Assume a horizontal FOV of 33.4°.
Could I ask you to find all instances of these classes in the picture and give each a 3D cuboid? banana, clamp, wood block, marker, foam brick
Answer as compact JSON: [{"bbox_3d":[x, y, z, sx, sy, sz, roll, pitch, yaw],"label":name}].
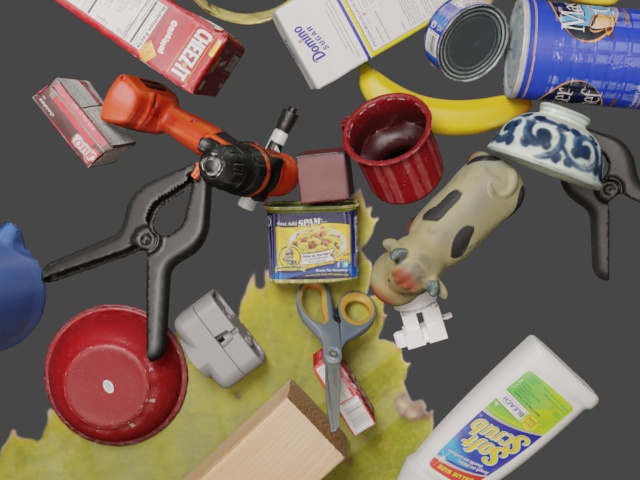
[{"bbox_3d":[0.123,-0.146,1.132,0.198,0.037,0.069,17,96,-1],"label":"banana"},{"bbox_3d":[-0.192,0.003,1.144,0.165,0.036,0.210,27,84,13],"label":"clamp"},{"bbox_3d":[-0.076,0.259,1.151,0.206,0.090,0.091,-44,94,5],"label":"wood block"},{"bbox_3d":[-0.055,-0.088,1.151,0.020,0.020,0.121,26,96,-2],"label":"marker"},{"bbox_3d":[0.006,-0.069,1.122,0.051,0.078,0.053,-6,96,6],"label":"foam brick"},{"bbox_3d":[0.319,-0.055,1.136,0.120,0.039,0.171,-25,95,5],"label":"clamp"}]

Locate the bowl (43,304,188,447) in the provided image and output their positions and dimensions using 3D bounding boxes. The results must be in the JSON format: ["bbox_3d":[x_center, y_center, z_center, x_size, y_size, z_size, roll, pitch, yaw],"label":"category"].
[{"bbox_3d":[-0.227,0.153,1.161,0.162,0.055,0.162,0,96,1],"label":"bowl"}]

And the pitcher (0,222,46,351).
[{"bbox_3d":[-0.380,0.069,1.061,0.145,0.242,0.149,-17,89,6],"label":"pitcher"}]

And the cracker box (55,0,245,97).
[{"bbox_3d":[-0.185,-0.231,1.067,0.213,0.164,0.072,34,97,-2],"label":"cracker box"}]

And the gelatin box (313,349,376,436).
[{"bbox_3d":[0.026,0.159,1.147,0.030,0.073,0.089,-31,94,3],"label":"gelatin box"}]

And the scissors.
[{"bbox_3d":[0.029,0.114,1.104,0.096,0.202,0.016,-2,134,-19],"label":"scissors"}]

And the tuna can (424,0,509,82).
[{"bbox_3d":[0.151,-0.209,1.105,0.086,0.034,0.086,-16,129,-20],"label":"tuna can"}]

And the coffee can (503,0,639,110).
[{"bbox_3d":[0.267,-0.190,1.092,0.140,0.103,0.103,5,96,0],"label":"coffee can"}]

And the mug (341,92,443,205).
[{"bbox_3d":[0.070,-0.094,1.101,0.117,0.081,0.093,24,68,34],"label":"mug"}]

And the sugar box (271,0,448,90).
[{"bbox_3d":[0.046,-0.237,1.104,0.176,0.048,0.093,-30,101,-4],"label":"sugar box"}]

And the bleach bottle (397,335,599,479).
[{"bbox_3d":[0.177,0.224,1.157,0.102,0.068,0.251,43,97,-3],"label":"bleach bottle"}]

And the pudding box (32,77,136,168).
[{"bbox_3d":[-0.241,-0.122,1.103,0.039,0.113,0.090,-37,93,8],"label":"pudding box"}]

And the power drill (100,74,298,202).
[{"bbox_3d":[-0.125,-0.099,1.069,0.188,0.184,0.057,31,98,17],"label":"power drill"}]

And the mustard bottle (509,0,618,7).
[{"bbox_3d":[0.216,-0.296,1.104,0.191,0.058,0.096,5,95,0],"label":"mustard bottle"}]

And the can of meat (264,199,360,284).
[{"bbox_3d":[-0.007,0.001,1.140,0.102,0.057,0.084,-2,98,2],"label":"can of meat"}]
